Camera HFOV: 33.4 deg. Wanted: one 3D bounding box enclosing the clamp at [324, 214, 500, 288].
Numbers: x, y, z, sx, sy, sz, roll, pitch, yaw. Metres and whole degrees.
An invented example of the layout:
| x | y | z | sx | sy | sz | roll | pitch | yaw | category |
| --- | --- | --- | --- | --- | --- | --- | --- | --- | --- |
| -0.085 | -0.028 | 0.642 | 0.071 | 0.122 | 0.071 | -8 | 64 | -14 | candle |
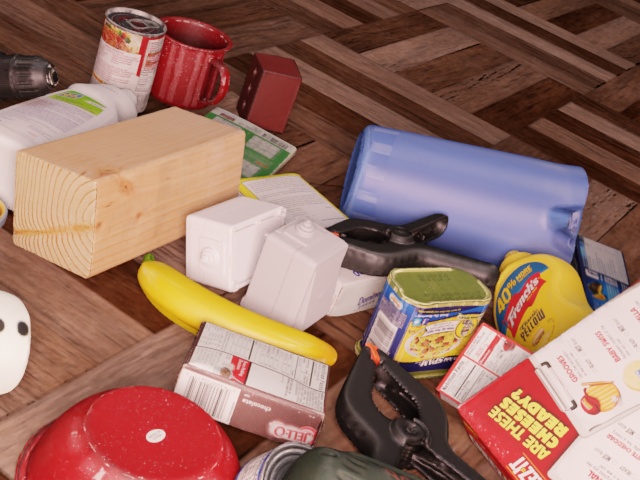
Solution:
| x | y | z | sx | sy | sz | roll | pitch | yaw | category |
| --- | --- | --- | --- | --- | --- | --- | --- | --- | --- |
| 0.079 | 0.012 | 0.985 | 0.171 | 0.039 | 0.120 | -5 | 25 | -31 | clamp |

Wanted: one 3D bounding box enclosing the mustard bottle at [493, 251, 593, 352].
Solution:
| x | y | z | sx | sy | sz | roll | pitch | yaw | category |
| --- | --- | --- | --- | --- | --- | --- | --- | --- | --- |
| 0.208 | 0.068 | 1.002 | 0.058 | 0.096 | 0.191 | 23 | 26 | -21 | mustard bottle |

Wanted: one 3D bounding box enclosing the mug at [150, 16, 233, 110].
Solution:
| x | y | z | sx | sy | sz | roll | pitch | yaw | category |
| --- | --- | --- | --- | --- | --- | --- | --- | --- | --- |
| -0.149 | -0.200 | 1.249 | 0.117 | 0.082 | 0.093 | 36 | 32 | 27 | mug |

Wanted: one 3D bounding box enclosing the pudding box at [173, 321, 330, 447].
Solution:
| x | y | z | sx | sy | sz | roll | pitch | yaw | category |
| --- | --- | --- | --- | --- | --- | --- | --- | --- | --- |
| -0.050 | 0.110 | 0.815 | 0.113 | 0.039 | 0.090 | 21 | 17 | -3 | pudding box |

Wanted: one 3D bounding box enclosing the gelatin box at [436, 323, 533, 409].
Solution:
| x | y | z | sx | sy | sz | roll | pitch | yaw | category |
| --- | --- | --- | --- | --- | --- | --- | --- | --- | --- |
| 0.154 | 0.124 | 0.903 | 0.089 | 0.030 | 0.073 | 31 | 75 | 20 | gelatin box |

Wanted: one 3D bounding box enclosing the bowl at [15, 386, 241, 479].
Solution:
| x | y | z | sx | sy | sz | roll | pitch | yaw | category |
| --- | --- | --- | --- | --- | --- | --- | --- | --- | --- |
| -0.115 | 0.147 | 0.706 | 0.162 | 0.055 | 0.162 | 15 | 30 | -9 | bowl |

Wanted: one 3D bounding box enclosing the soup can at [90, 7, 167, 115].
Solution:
| x | y | z | sx | sy | sz | roll | pitch | yaw | category |
| --- | --- | --- | --- | --- | --- | --- | --- | --- | --- |
| -0.214 | -0.197 | 1.180 | 0.068 | 0.102 | 0.068 | 15 | 29 | -9 | soup can |

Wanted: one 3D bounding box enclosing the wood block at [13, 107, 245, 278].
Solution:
| x | y | z | sx | sy | sz | roll | pitch | yaw | category |
| --- | --- | --- | --- | --- | --- | --- | --- | --- | --- |
| -0.166 | -0.049 | 0.960 | 0.091 | 0.090 | 0.205 | 22 | 27 | 25 | wood block |

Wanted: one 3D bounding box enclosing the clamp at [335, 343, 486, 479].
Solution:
| x | y | z | sx | sy | sz | roll | pitch | yaw | category |
| --- | --- | --- | --- | --- | --- | --- | --- | --- | --- |
| 0.058 | 0.160 | 0.812 | 0.164 | 0.036 | 0.210 | 3 | 37 | -30 | clamp |

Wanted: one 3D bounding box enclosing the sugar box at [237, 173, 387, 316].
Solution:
| x | y | z | sx | sy | sz | roll | pitch | yaw | category |
| --- | --- | --- | --- | --- | --- | --- | --- | --- | --- |
| -0.007 | 0.002 | 1.035 | 0.093 | 0.048 | 0.176 | -10 | 44 | -42 | sugar box |

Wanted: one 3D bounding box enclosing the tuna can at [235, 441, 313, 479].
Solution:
| x | y | z | sx | sy | sz | roll | pitch | yaw | category |
| --- | --- | --- | --- | --- | --- | --- | --- | --- | --- |
| -0.018 | 0.178 | 0.697 | 0.086 | 0.034 | 0.086 | 31 | 43 | -34 | tuna can |

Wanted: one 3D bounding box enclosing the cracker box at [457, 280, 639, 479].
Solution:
| x | y | z | sx | sy | sz | roll | pitch | yaw | category |
| --- | --- | --- | --- | --- | --- | --- | --- | --- | --- |
| 0.241 | 0.137 | 0.811 | 0.213 | 0.072 | 0.164 | -34 | 51 | -6 | cracker box |

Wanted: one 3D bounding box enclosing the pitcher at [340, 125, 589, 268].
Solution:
| x | y | z | sx | sy | sz | roll | pitch | yaw | category |
| --- | --- | --- | --- | --- | --- | --- | --- | --- | --- |
| 0.148 | -0.041 | 1.138 | 0.242 | 0.149 | 0.145 | 15 | 44 | -4 | pitcher |

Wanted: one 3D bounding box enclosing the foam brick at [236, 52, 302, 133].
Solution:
| x | y | z | sx | sy | sz | roll | pitch | yaw | category |
| --- | --- | --- | --- | --- | --- | --- | --- | --- | --- |
| -0.061 | -0.175 | 1.267 | 0.051 | 0.078 | 0.053 | 10 | 30 | -21 | foam brick |

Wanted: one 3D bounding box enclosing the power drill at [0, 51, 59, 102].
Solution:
| x | y | z | sx | sy | sz | roll | pitch | yaw | category |
| --- | --- | --- | --- | --- | --- | --- | --- | --- | --- |
| -0.355 | -0.139 | 0.970 | 0.184 | 0.057 | 0.187 | 0 | 14 | 14 | power drill |

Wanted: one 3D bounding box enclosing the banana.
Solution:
| x | y | z | sx | sy | sz | roll | pitch | yaw | category |
| --- | --- | --- | --- | --- | --- | --- | --- | --- | --- |
| -0.080 | 0.061 | 0.893 | 0.198 | 0.037 | 0.069 | 28 | 30 | 14 | banana |

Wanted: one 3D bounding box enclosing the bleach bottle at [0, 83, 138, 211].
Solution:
| x | y | z | sx | sy | sz | roll | pitch | yaw | category |
| --- | --- | --- | --- | --- | --- | --- | --- | --- | --- |
| -0.245 | -0.105 | 1.048 | 0.102 | 0.068 | 0.250 | 25 | 27 | 10 | bleach bottle |

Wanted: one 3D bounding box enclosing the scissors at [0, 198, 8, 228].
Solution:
| x | y | z | sx | sy | sz | roll | pitch | yaw | category |
| --- | --- | --- | --- | --- | --- | --- | --- | --- | --- |
| -0.360 | -0.032 | 0.878 | 0.201 | 0.016 | 0.096 | -2 | 54 | -34 | scissors |

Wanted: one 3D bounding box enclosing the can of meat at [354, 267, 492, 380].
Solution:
| x | y | z | sx | sy | sz | roll | pitch | yaw | category |
| --- | --- | --- | --- | --- | --- | --- | --- | --- | --- |
| 0.091 | 0.072 | 0.935 | 0.101 | 0.084 | 0.057 | -1 | 35 | -33 | can of meat |
